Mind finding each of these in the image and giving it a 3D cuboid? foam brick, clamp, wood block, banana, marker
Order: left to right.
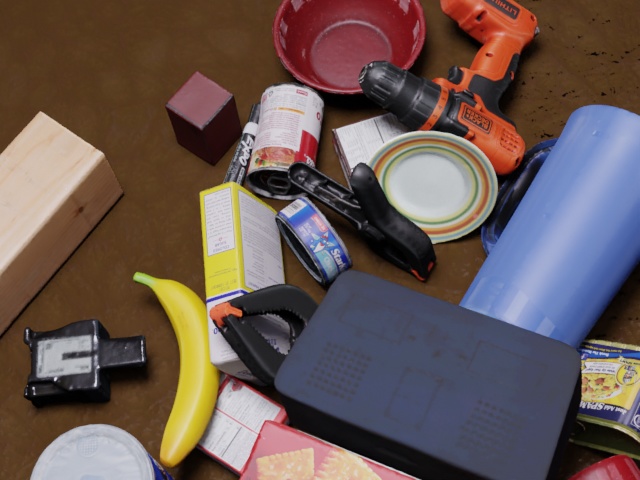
[{"bbox_3d":[-0.302,-0.011,1.059,0.090,0.091,0.206,33,72,17],"label":"wood block"},{"bbox_3d":[-0.126,0.114,0.990,0.069,0.037,0.198,-13,59,-3],"label":"banana"},{"bbox_3d":[-0.119,-0.125,1.101,0.053,0.078,0.051,34,72,16],"label":"foam brick"},{"bbox_3d":[-0.079,-0.092,1.115,0.020,0.020,0.121,14,68,10],"label":"marker"},{"bbox_3d":[-0.006,0.106,0.958,0.209,0.036,0.164,17,66,-33],"label":"clamp"},{"bbox_3d":[0.056,-0.021,1.003,0.171,0.120,0.039,37,80,-21],"label":"clamp"}]

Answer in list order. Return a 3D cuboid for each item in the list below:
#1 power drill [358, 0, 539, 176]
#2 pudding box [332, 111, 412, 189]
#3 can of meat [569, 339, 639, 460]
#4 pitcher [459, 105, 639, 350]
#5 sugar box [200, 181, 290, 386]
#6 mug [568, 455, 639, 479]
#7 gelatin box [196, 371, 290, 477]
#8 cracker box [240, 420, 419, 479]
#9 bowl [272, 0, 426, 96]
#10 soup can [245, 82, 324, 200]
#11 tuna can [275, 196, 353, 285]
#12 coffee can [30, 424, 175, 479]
[{"bbox_3d":[0.138,-0.175,1.073,0.184,0.057,0.187,29,62,-16],"label":"power drill"},{"bbox_3d":[0.078,-0.086,1.089,0.113,0.039,0.090,-17,67,-5],"label":"pudding box"},{"bbox_3d":[0.259,0.139,0.948,0.102,0.057,0.084,6,58,48],"label":"can of meat"},{"bbox_3d":[0.225,0.002,0.996,0.145,0.149,0.242,36,74,3],"label":"pitcher"},{"bbox_3d":[-0.070,0.043,1.013,0.048,0.093,0.176,-15,64,24],"label":"sugar box"},{"bbox_3d":[0.259,0.235,0.914,0.117,0.093,0.081,-8,57,-32],"label":"mug"},{"bbox_3d":[-0.082,0.171,0.994,0.089,0.030,0.073,28,71,19],"label":"gelatin box"},{"bbox_3d":[0.050,0.227,0.885,0.214,0.164,0.072,20,76,13],"label":"cracker box"},{"bbox_3d":[0.032,-0.212,1.138,0.162,0.055,0.162,-2,66,4],"label":"bowl"},{"bbox_3d":[-0.035,-0.101,1.089,0.068,0.068,0.102,5,66,7],"label":"soup can"},{"bbox_3d":[-0.007,0.001,1.032,0.033,0.086,0.086,-35,68,-9],"label":"tuna can"},{"bbox_3d":[-0.179,0.225,0.918,0.103,0.140,0.103,-2,66,4],"label":"coffee can"}]
